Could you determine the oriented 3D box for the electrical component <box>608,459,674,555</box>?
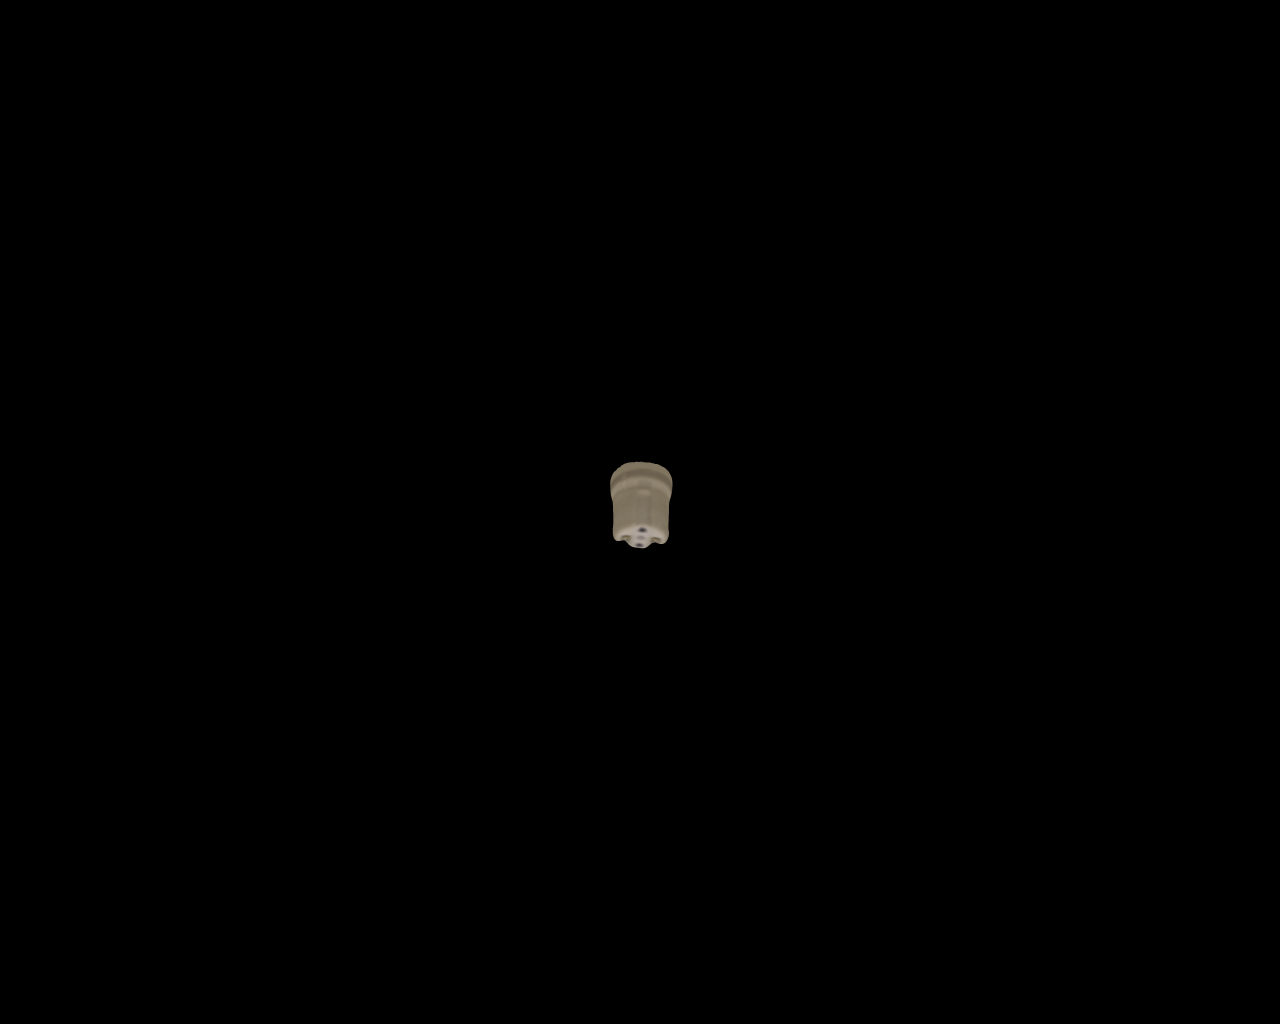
[{"bbox_3d":[0.001,-0.003,0.650,0.040,0.046,0.040,0,-35,0],"label":"electrical component"}]
